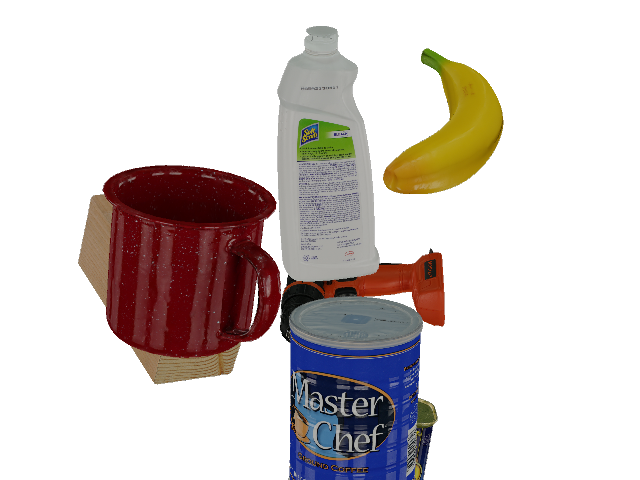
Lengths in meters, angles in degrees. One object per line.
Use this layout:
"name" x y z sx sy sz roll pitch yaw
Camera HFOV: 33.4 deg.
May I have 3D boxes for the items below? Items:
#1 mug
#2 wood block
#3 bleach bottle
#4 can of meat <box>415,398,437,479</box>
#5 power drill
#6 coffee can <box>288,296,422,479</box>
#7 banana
"mug" -0.066 0.016 0.582 0.117 0.081 0.093 24 26 34
"wood block" -0.164 0.042 1.090 0.090 0.091 0.206 -3 34 -35
"bleach bottle" 0.009 -0.084 1.041 0.102 0.251 0.068 -6 29 -12
"can of meat" 0.057 0.200 1.048 0.102 0.084 0.057 7 16 -4
"power drill" 0.049 0.063 1.233 0.188 0.057 0.184 0 28 6
"coffee can" 0.026 0.126 0.836 0.103 0.140 0.103 1 15 0
"banana" 0.090 -0.077 0.736 0.069 0.037 0.197 10 33 7
